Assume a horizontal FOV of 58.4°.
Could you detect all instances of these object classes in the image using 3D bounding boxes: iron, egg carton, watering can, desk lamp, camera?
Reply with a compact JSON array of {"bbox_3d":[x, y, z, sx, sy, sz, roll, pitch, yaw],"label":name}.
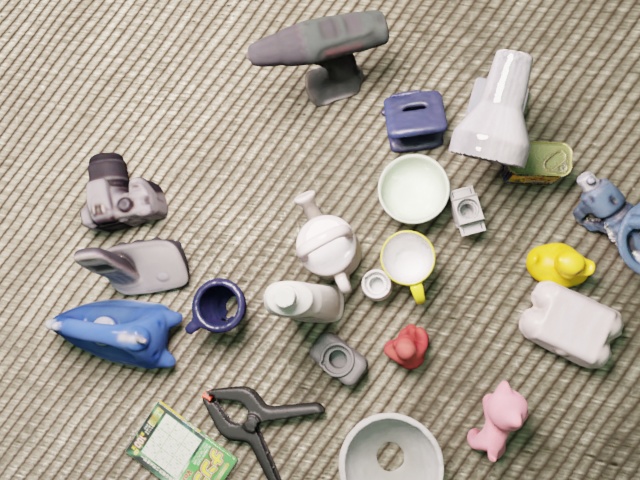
[{"bbox_3d":[-0.380,0.158,0.995,0.258,0.141,0.119,6,83,8],"label":"iron"},{"bbox_3d":[0.407,0.139,0.933,0.150,0.069,0.107,24,86,10],"label":"egg carton"},{"bbox_3d":[0.007,0.004,0.940,0.172,0.194,0.101,44,89,11],"label":"watering can"},{"bbox_3d":[0.281,-0.199,0.923,0.117,0.213,0.203,14,84,9],"label":"desk lamp"},{"bbox_3d":[-0.371,-0.094,1.049,0.143,0.101,0.137,-13,81,5],"label":"camera"}]

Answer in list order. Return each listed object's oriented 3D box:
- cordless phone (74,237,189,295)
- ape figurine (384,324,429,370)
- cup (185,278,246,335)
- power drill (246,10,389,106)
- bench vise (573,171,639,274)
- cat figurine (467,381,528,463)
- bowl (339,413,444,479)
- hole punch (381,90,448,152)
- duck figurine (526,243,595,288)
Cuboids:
[{"bbox_3d":[-0.318,0.039,0.981,0.147,0.185,0.094,-12,81,6],"label":"cordless phone"},{"bbox_3d":[0.144,0.179,0.950,0.077,0.092,0.076,-8,81,6],"label":"ape figurine"},{"bbox_3d":[-0.174,0.124,0.997,0.118,0.095,0.091,-40,79,1],"label":"cup"},{"bbox_3d":[0.005,-0.308,0.976,0.229,0.208,0.075,-19,80,5],"label":"power drill"},{"bbox_3d":[0.481,-0.022,0.870,0.207,0.220,0.121,27,86,10],"label":"bench vise"},{"bbox_3d":[0.287,0.288,0.903,0.067,0.118,0.128,20,85,10],"label":"cat figurine"},{"bbox_3d":[0.116,0.363,0.936,0.167,0.075,0.167,-1,82,7],"label":"bowl"},{"bbox_3d":[0.163,-0.216,1.003,0.108,0.091,0.101,-7,81,6],"label":"hole punch"},{"bbox_3d":[0.397,0.039,0.940,0.104,0.086,0.077,12,84,9],"label":"duck figurine"}]
